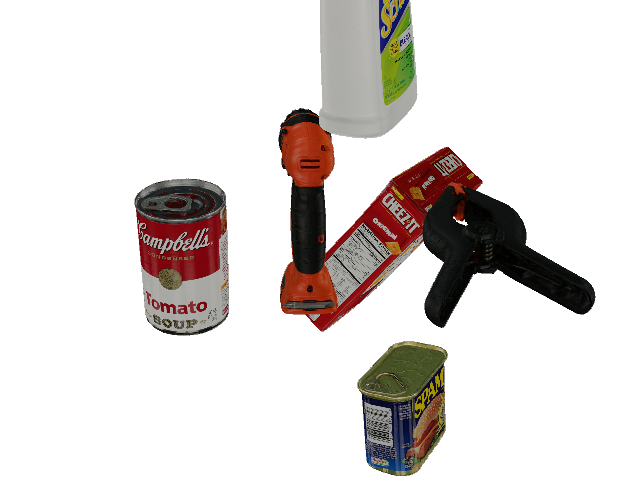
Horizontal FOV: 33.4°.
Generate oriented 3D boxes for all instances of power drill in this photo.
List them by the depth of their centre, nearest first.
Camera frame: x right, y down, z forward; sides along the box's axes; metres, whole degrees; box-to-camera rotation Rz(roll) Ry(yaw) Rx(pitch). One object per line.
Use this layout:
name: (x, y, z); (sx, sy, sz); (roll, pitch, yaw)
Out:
power drill: (-0.015, -0.032, 1.066); (0.057, 0.188, 0.184); (-2, 17, -1)

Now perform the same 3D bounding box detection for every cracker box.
cracker box: (0.075, -0.004, 1.272); (0.214, 0.072, 0.163); (-48, -8, 34)

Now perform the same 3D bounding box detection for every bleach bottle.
bleach bottle: (0.034, -0.217, 0.873); (0.068, 0.251, 0.102); (11, 35, 26)

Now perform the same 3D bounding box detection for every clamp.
clamp: (0.132, 0.009, 0.799); (0.120, 0.039, 0.171); (5, 34, -3)

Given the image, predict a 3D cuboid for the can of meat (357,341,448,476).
can of meat: (0.078, 0.153, 0.976); (0.058, 0.084, 0.101); (8, 25, 27)

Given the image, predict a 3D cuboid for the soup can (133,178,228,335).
soup can: (-0.105, 0.013, 0.816); (0.068, 0.102, 0.068); (0, 30, 0)
